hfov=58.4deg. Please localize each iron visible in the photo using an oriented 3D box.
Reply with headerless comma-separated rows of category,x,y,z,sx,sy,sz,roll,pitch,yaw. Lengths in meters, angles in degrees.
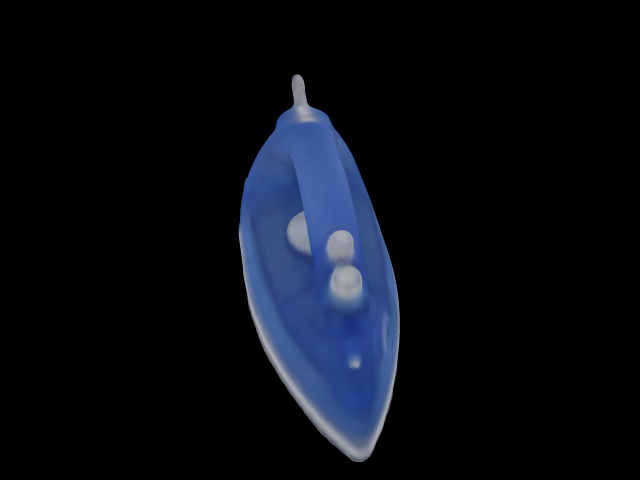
iron,0.004,0.001,0.400,0.119,0.141,0.258,-8,43,-8
